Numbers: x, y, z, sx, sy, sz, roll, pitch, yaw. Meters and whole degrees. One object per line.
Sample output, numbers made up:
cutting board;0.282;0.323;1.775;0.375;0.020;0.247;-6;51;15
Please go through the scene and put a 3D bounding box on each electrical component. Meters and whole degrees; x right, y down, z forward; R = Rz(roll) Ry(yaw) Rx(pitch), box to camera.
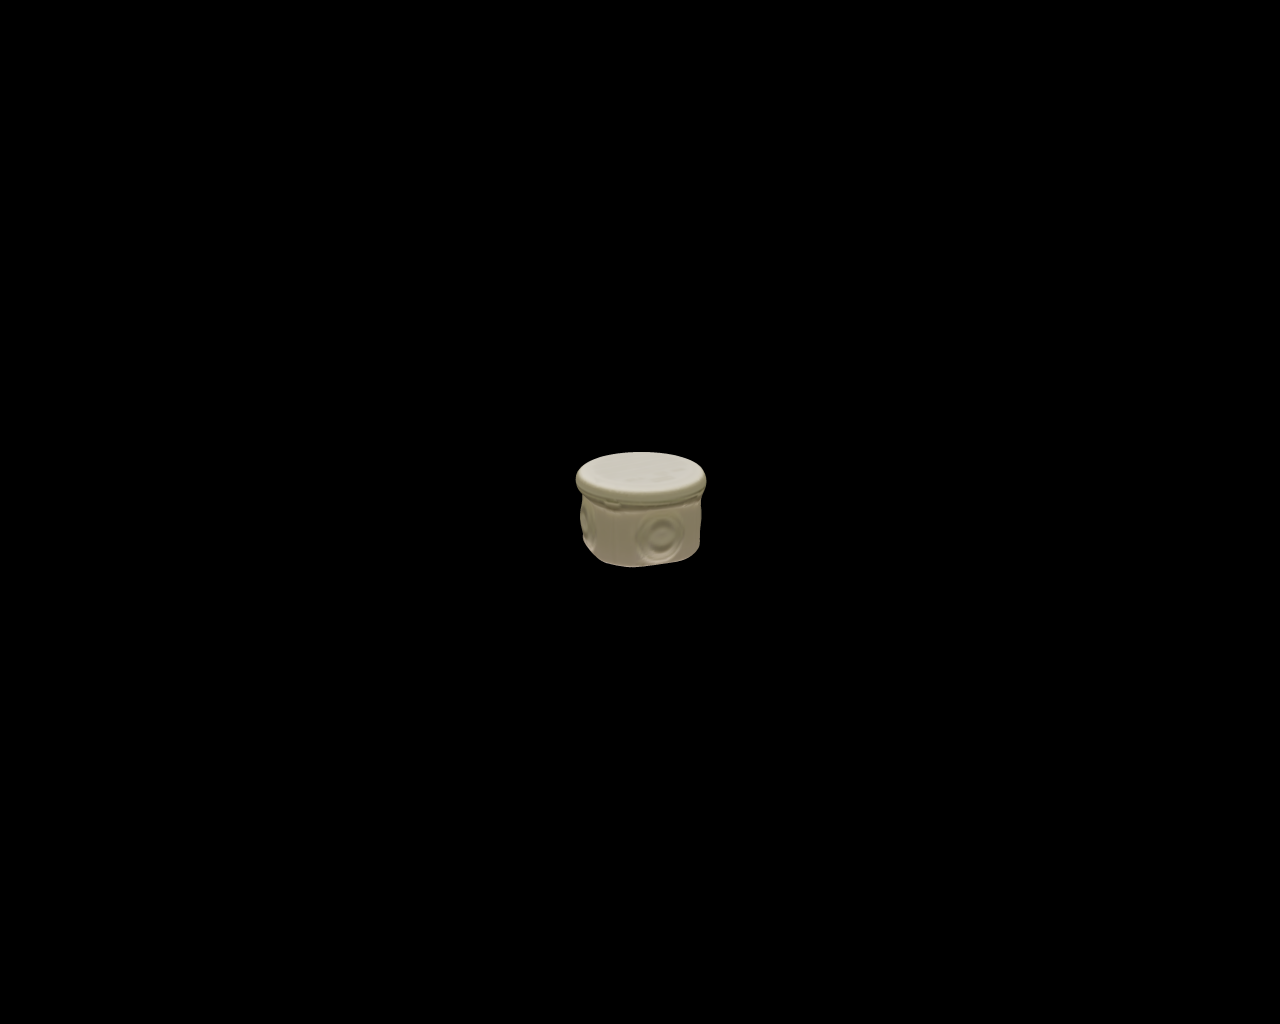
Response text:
electrical component;0.001;-0.003;0.650;0.080;0.050;0.080;0;21;0
